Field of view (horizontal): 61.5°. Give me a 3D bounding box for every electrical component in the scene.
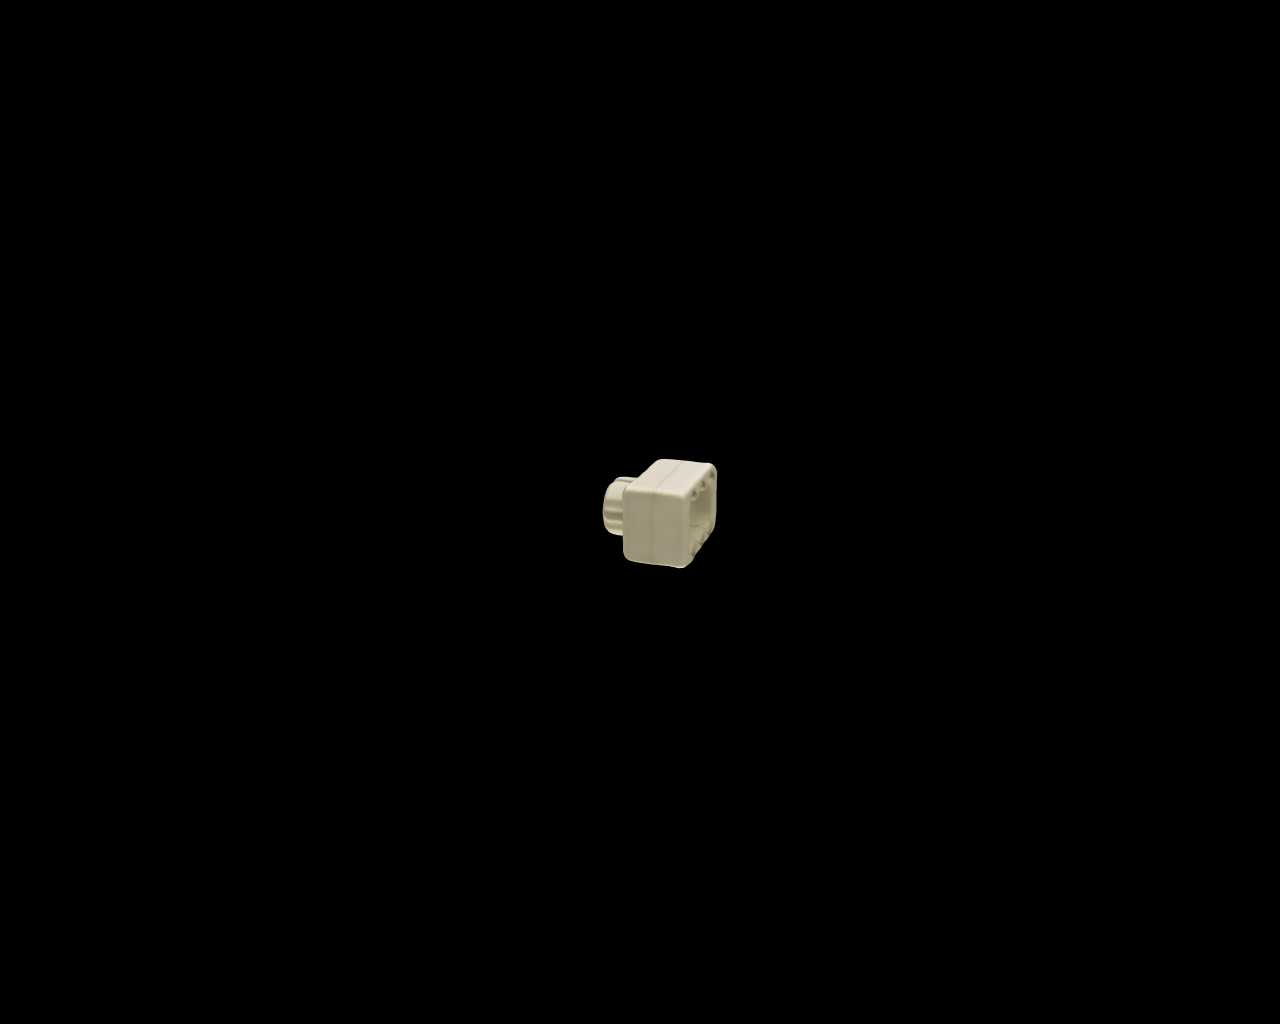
[{"bbox_3d":[0.001,-0.003,0.650,0.077,0.047,0.066,7,22,18],"label":"electrical component"}]
